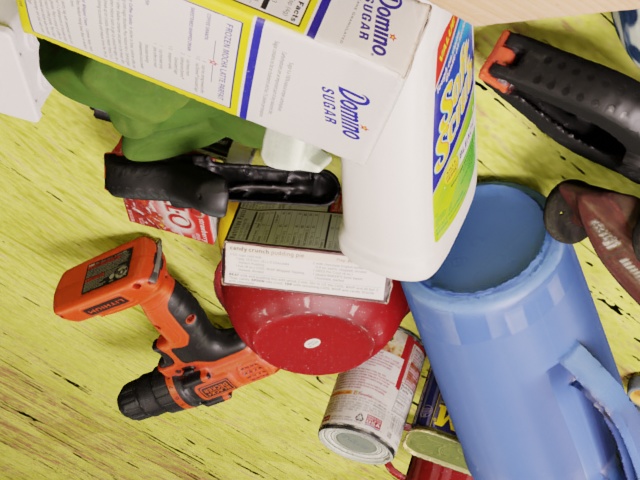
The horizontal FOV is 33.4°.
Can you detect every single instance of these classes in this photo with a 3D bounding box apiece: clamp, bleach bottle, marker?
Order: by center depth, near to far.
[{"bbox_3d":[0.044,-0.086,0.556,0.068,0.102,0.251,19,150,19],"label":"bleach bottle"},{"bbox_3d":[0.183,-0.047,0.558,0.210,0.036,0.165,31,174,-7],"label":"clamp"},{"bbox_3d":[-0.074,-0.039,0.708,0.120,0.039,0.172,2,-171,-44],"label":"clamp"},{"bbox_3d":[-0.104,-0.077,0.749,0.121,0.020,0.020,19,150,5],"label":"marker"}]

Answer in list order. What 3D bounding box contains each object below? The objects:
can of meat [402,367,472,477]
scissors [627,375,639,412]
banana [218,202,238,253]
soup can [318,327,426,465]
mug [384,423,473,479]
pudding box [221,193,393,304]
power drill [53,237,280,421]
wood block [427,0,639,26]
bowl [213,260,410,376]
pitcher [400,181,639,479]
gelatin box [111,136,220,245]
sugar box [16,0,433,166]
[{"bbox_3d":[0.130,0.146,0.890,0.102,0.084,0.057,19,149,5],"label":"can of meat"},{"bbox_3d":[0.332,0.154,0.841,0.202,0.016,0.096,21,151,1],"label":"scissors"},{"bbox_3d":[-0.043,0.017,0.848,0.070,0.037,0.197,-12,141,15],"label":"banana"},{"bbox_3d":[0.045,0.129,0.898,0.068,0.102,0.068,16,149,9],"label":"soup can"},{"bbox_3d":[0.114,0.213,1.007,0.117,0.081,0.093,22,150,0],"label":"mug"},{"bbox_3d":[-0.005,0.001,0.722,0.113,0.090,0.039,5,119,5],"label":"pudding box"},{"bbox_3d":[-0.151,0.088,0.963,0.185,0.057,0.187,-24,132,22],"label":"power drill"},{"bbox_3d":[0.055,-0.144,0.374,0.091,0.090,0.205,1,178,31],"label":"wood block"},{"bbox_3d":[-0.004,0.058,0.821,0.162,0.055,0.162,2,143,1],"label":"bowl"},{"bbox_3d":[0.143,0.080,0.731,0.149,0.145,0.242,-8,137,19],"label":"pitcher"},{"bbox_3d":[-0.113,-0.038,0.805,0.073,0.030,0.089,15,149,11],"label":"gelatin box"},{"bbox_3d":[-0.046,-0.098,0.471,0.176,0.048,0.093,20,159,-2],"label":"sugar box"}]
